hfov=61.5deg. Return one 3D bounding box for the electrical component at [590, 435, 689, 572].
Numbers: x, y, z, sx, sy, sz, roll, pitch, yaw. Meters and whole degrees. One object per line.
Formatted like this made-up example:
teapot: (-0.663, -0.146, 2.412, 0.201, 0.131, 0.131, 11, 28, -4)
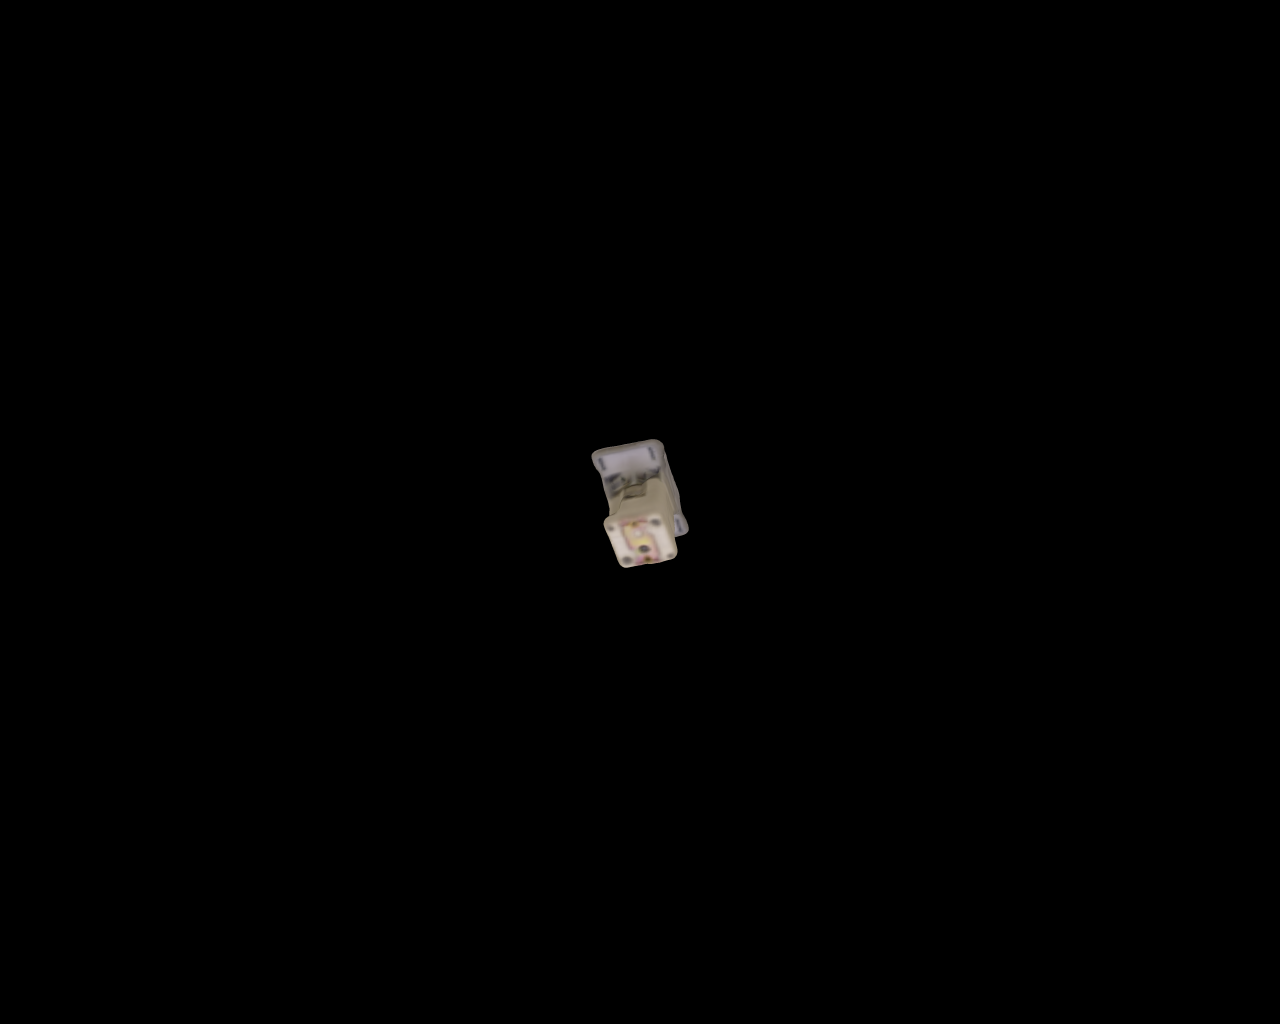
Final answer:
electrical component: (0.001, -0.003, 0.650, 0.042, 0.064, 0.080, -11, -47, 11)
